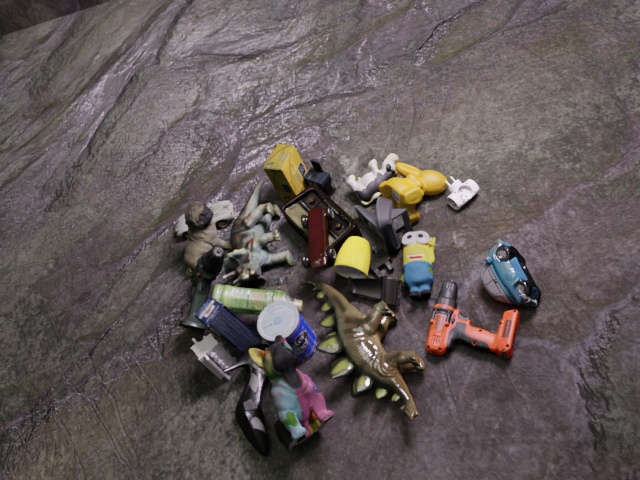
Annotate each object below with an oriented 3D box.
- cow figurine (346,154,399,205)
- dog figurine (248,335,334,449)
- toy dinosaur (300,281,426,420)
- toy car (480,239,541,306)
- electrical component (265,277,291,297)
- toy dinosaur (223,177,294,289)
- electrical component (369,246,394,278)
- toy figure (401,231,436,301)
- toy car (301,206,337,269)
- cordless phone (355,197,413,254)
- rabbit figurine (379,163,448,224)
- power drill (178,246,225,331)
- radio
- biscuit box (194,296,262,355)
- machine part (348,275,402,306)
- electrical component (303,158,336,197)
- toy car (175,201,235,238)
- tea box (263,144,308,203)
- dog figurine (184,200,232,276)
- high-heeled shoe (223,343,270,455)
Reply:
[{"bbox_3d":[0.167,-0.174,1.522,0.167,0.068,0.098,-35,56,0],"label":"cow figurine"},{"bbox_3d":[-0.072,0.320,1.159,0.108,0.191,0.219,-22,66,-26],"label":"dog figurine"},{"bbox_3d":[0.091,0.227,1.243,0.198,0.105,0.472,-33,45,2],"label":"toy dinosaur"},{"bbox_3d":[0.422,0.087,1.219,0.103,0.109,0.162,-33,58,28],"label":"toy car"},{"bbox_3d":[-0.120,0.151,1.423,0.078,0.045,0.102,-11,50,-22],"label":"electrical component"},{"bbox_3d":[-0.196,-0.006,1.525,0.192,0.131,0.405,-22,44,6],"label":"toy dinosaur"},{"bbox_3d":[0.150,0.057,1.392,0.063,0.021,0.094,-33,51,-2],"label":"electrical component"},{"bbox_3d":[0.237,0.061,1.317,0.082,0.089,0.180,4,64,-8],"label":"toy figure"},{"bbox_3d":[-0.003,-0.004,1.386,0.089,0.053,0.202,-16,49,14],"label":"toy car"},{"bbox_3d":[0.147,-0.063,1.400,0.089,0.146,0.184,-39,49,-10],"label":"cordless phone"},{"bbox_3d":[0.257,-0.136,1.450,0.173,0.121,0.163,-24,40,-14],"label":"rabbit figurine"},{"bbox_3d":[-0.313,0.134,1.425,0.086,0.232,0.207,11,73,-20],"label":"power drill"},{"bbox_3d":[0.004,-0.047,1.491,0.131,0.073,0.230,-39,53,-6],"label":"radio"},{"bbox_3d":[-0.220,0.217,1.309,0.059,0.202,0.063,24,69,37],"label":"biscuit box"},{"bbox_3d":[0.133,0.120,1.319,0.139,0.084,0.039,9,17,29],"label":"machine part"},{"bbox_3d":[-0.006,-0.178,1.563,0.075,0.119,0.048,24,67,31],"label":"electrical component"},{"bbox_3d":[-0.357,-0.064,1.664,0.202,0.056,0.073,-17,51,9],"label":"toy car"},{"bbox_3d":[-0.090,-0.188,1.572,0.068,0.169,0.098,8,61,28],"label":"tea box"},{"bbox_3d":[-0.356,-0.004,1.534,0.121,0.190,0.172,13,63,30],"label":"dog figurine"},{"bbox_3d":[-0.132,0.367,1.271,0.145,0.086,0.249,-15,64,-28],"label":"high-heeled shoe"}]
